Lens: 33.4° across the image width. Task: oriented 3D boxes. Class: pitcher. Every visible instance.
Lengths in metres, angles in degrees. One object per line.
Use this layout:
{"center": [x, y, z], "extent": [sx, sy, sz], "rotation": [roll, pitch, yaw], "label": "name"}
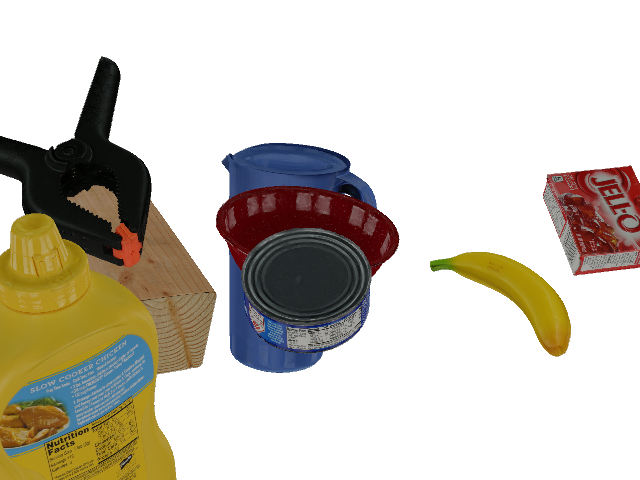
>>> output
{"center": [-0.032, 0.021, 1.182], "extent": [0.144, 0.243, 0.149], "rotation": [-2, 20, -18], "label": "pitcher"}

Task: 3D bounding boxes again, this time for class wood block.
{"center": [-0.188, 0.030, 1.033], "extent": [0.090, 0.091, 0.206], "rotation": [-6, 36, -31], "label": "wood block"}

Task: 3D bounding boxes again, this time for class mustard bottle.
{"center": [-0.121, 0.071, 0.504], "extent": [0.096, 0.192, 0.058], "rotation": [-25, 42, -31], "label": "mustard bottle"}

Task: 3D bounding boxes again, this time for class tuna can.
{"center": [-0.009, 0.033, 0.710], "extent": [0.086, 0.086, 0.034], "rotation": [0, -44, 1], "label": "tuna can"}

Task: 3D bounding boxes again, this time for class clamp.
{"center": [-0.182, -0.062, 0.804], "extent": [0.164, 0.036, 0.210], "rotation": [-32, 56, -27], "label": "clamp"}

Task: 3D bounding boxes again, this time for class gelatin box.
{"center": [0.226, -0.018, 0.851], "extent": [0.073, 0.089, 0.030], "rotation": [-6, -39, -7], "label": "gelatin box"}

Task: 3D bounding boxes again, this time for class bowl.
{"center": [-0.013, 0.010, 0.942], "extent": [0.162, 0.055, 0.162], "rotation": [6, 27, -3], "label": "bowl"}

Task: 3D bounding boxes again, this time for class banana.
{"center": [0.193, 0.055, 1.060], "extent": [0.069, 0.037, 0.198], "rotation": [-33, 36, -16], "label": "banana"}
